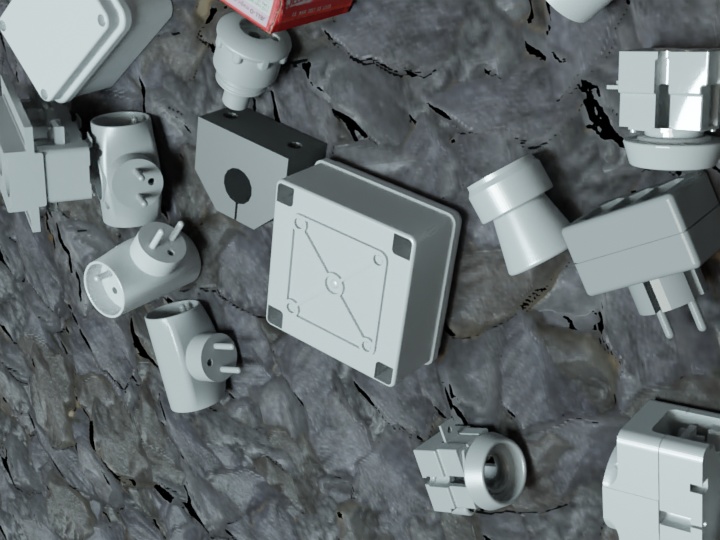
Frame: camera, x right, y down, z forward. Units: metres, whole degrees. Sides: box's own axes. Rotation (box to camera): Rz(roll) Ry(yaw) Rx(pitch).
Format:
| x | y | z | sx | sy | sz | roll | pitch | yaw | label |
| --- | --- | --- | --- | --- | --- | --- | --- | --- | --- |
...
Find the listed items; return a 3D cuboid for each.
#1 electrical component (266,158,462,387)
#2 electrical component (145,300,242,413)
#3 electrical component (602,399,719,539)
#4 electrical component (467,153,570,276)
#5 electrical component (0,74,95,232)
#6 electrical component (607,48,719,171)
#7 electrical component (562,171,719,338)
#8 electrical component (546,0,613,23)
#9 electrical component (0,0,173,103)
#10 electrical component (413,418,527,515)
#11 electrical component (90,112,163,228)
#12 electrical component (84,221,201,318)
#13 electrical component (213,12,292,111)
| x | y | z | sx | sy | sz | roll | pitch | yaw | label |
| --- | --- | --- | --- | --- | --- | --- | --- | --- | --- |
| 0.000 | 0.000 | 0.677 | 0.109 | 0.056 | 0.108 | 25 | 124 | 29 | electrical component |
| -0.121 | 0.066 | 0.816 | 0.079 | 0.043 | 0.077 | -1 | 109 | 40 | electrical component |
| 0.171 | 0.123 | 0.596 | 0.056 | 0.050 | 0.089 | 9 | 114 | 37 | electrical component |
| 0.090 | -0.031 | 0.596 | 0.045 | 0.045 | 0.055 | -28 | 90 | 43 | electrical component |
| -0.239 | -0.090 | 0.800 | 0.121 | 0.063 | 0.078 | -132 | 40 | -53 | electrical component |
| 0.153 | -0.079 | 0.522 | 0.066 | 0.048 | 0.055 | 9 | 108 | 37 | electrical component |
| 0.155 | -0.001 | 0.554 | 0.066 | 0.047 | 0.076 | -19 | 97 | 43 | electrical component |
| 0.124 | -0.160 | 0.510 | 0.081 | 0.043 | 0.043 | -39 | 83 | 43 | electrical component |
| -0.195 | -0.178 | 0.756 | 0.113 | 0.057 | 0.078 | -34 | 87 | 43 | electrical component |
| 0.072 | 0.127 | 0.684 | 0.055 | 0.048 | 0.066 | -8 | 104 | 49 | electrical component |
| -0.166 | -0.068 | 0.779 | 0.079 | 0.044 | 0.077 | -138 | 41 | -58 | electrical component |
| -0.151 | -0.008 | 0.784 | 0.043 | 0.077 | 0.079 | 50 | 132 | 11 | electrical component |
| -0.073 | -0.130 | 0.687 | 0.048 | 0.048 | 0.062 | 43 | 138 | 17 | electrical component |
